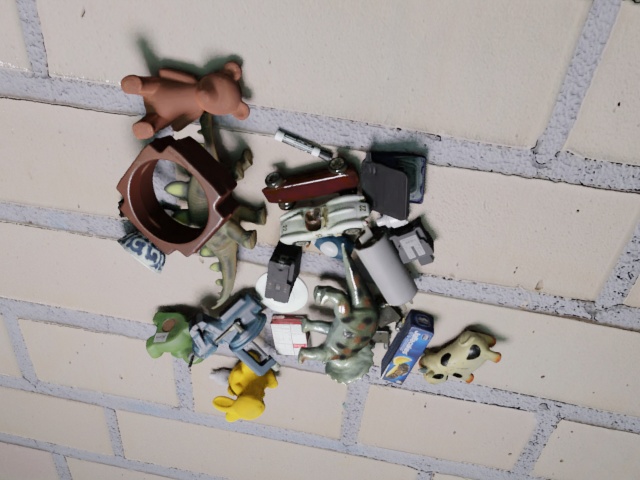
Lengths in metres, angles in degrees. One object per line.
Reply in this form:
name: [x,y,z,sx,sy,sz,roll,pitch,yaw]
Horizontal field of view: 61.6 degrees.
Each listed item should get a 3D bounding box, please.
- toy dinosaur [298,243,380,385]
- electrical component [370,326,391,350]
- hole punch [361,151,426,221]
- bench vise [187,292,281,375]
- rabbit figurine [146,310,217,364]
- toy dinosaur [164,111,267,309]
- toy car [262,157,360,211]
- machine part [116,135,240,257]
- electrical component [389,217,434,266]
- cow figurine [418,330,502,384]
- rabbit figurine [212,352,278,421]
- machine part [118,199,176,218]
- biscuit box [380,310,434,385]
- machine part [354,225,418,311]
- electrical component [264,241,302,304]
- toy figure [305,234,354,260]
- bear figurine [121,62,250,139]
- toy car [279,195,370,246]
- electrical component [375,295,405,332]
toy dinosaur: [0.066,0.190,1.224,0.192,0.131,0.404,12,129,-14]
electrical component: [0.143,0.231,1.317,0.063,0.021,0.093,0,124,11]
hole punch: [0.145,-0.113,1.053,0.116,0.092,0.142,23,135,33]
bench vise: [-0.198,0.254,1.306,0.223,0.129,0.240,-46,109,-12]
rabbit figurine: [-0.338,0.257,1.391,0.159,0.121,0.170,-15,139,12]
toy dinosaur: [-0.219,-0.043,1.152,0.199,0.105,0.470,2,116,18]
toy car: [-0.019,-0.114,1.091,0.202,0.053,0.089,-10,142,18]
machine part: [-0.273,-0.085,1.041,0.201,0.087,0.201,46,120,-4]
electrical component: [0.204,0.016,1.144,0.075,0.048,0.119,-18,118,22]
cow figurine: [0.318,0.286,1.285,0.127,0.085,0.195,28,127,-17]
rabbit figurine: [-0.194,0.395,1.383,0.162,0.173,0.121,-30,117,-1]
machine part: [-0.386,-0.055,1.210,0.139,0.039,0.084,17,132,-3]
biscuit box: [0.209,0.262,1.302,0.059,0.063,0.202,18,126,-4]
machine part: [0.144,0.058,1.165,0.079,0.079,0.243,-22,117,23]
electrical component: [-0.080,0.072,1.193,0.058,0.115,0.134,14,126,6]
toy figure: [-0.002,-0.005,1.162,0.154,0.058,0.064,22,98,-3]
bear figurine: [-0.240,-0.258,0.989,0.196,0.132,0.120,0,111,18]
toy car: [0.007,-0.039,1.085,0.202,0.073,0.056,-14,155,26]
electrical component: [0.155,0.172,1.260,0.078,0.045,0.102,-28,115,24]
